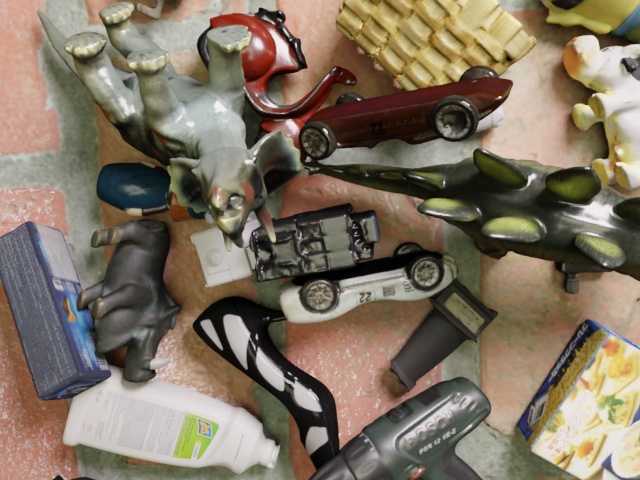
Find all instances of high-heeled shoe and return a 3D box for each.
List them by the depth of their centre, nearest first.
[{"bbox_3d":[-0.062,0.185,0.637,0.145,0.086,0.248,-12,90,8],"label":"high-heeled shoe"}]

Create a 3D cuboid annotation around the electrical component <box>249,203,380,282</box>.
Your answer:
[{"bbox_3d":[-0.001,-0.002,0.590,0.134,0.115,0.058,-11,101,6],"label":"electrical component"}]

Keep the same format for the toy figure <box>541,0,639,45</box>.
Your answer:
[{"bbox_3d":[0.314,-0.252,0.544,0.180,0.089,0.082,28,64,6],"label":"toy figure"}]

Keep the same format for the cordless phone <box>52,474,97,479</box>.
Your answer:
[{"bbox_3d":[-0.273,0.382,0.678,0.184,0.089,0.146,10,97,-1],"label":"cordless phone"}]

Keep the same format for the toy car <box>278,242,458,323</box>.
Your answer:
[{"bbox_3d":[0.053,0.047,0.599,0.202,0.073,0.056,-11,104,-5],"label":"toy car"}]

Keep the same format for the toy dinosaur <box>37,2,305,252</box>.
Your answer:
[{"bbox_3d":[-0.163,-0.132,0.571,0.131,0.405,0.191,-33,136,-28],"label":"toy dinosaur"}]

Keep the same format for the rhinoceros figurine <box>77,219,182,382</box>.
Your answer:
[{"bbox_3d":[-0.217,0.069,0.628,0.073,0.112,0.190,-6,80,46],"label":"rhinoceros figurine"}]

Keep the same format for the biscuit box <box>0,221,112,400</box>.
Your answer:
[{"bbox_3d":[-0.313,0.081,0.623,0.063,0.059,0.203,-29,73,7],"label":"biscuit box"}]

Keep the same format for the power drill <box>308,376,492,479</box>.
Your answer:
[{"bbox_3d":[0.120,0.283,0.611,0.232,0.086,0.207,-36,93,-14],"label":"power drill"}]

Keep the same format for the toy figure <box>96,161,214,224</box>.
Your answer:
[{"bbox_3d":[-0.178,-0.055,0.629,0.155,0.058,0.064,11,104,-1],"label":"toy figure"}]

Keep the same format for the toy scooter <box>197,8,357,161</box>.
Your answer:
[{"bbox_3d":[-0.041,-0.181,0.593,0.135,0.075,0.183,-30,97,8],"label":"toy scooter"}]

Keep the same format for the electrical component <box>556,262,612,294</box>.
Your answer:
[{"bbox_3d":[0.304,0.015,0.612,0.063,0.021,0.094,0,96,4],"label":"electrical component"}]

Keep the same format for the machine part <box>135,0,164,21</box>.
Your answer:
[{"bbox_3d":[-0.154,-0.362,0.580,0.079,0.079,0.243,16,98,3],"label":"machine part"}]

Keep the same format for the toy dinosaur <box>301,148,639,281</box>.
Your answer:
[{"bbox_3d":[0.189,-0.034,0.527,0.472,0.198,0.105,10,90,27],"label":"toy dinosaur"}]

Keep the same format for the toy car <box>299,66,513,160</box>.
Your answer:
[{"bbox_3d":[0.073,-0.112,0.497,0.202,0.089,0.053,-1,120,34],"label":"toy car"}]

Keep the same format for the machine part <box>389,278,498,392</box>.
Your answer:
[{"bbox_3d":[0.137,0.116,0.632,0.084,0.039,0.139,38,97,-9],"label":"machine part"}]

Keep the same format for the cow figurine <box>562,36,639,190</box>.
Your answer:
[{"bbox_3d":[0.326,-0.146,0.567,0.098,0.068,0.167,-23,98,2],"label":"cow figurine"}]
